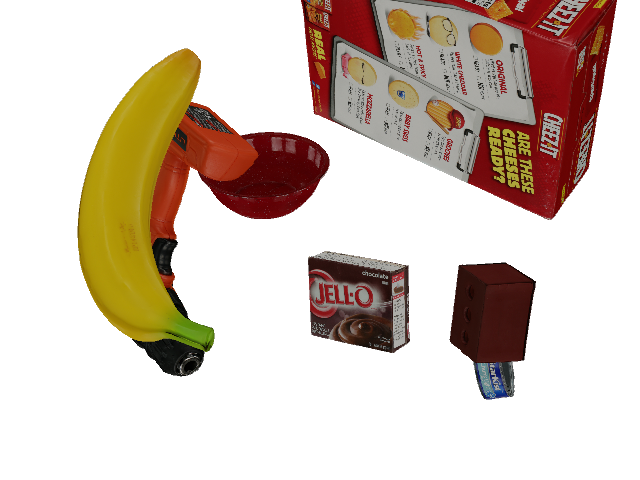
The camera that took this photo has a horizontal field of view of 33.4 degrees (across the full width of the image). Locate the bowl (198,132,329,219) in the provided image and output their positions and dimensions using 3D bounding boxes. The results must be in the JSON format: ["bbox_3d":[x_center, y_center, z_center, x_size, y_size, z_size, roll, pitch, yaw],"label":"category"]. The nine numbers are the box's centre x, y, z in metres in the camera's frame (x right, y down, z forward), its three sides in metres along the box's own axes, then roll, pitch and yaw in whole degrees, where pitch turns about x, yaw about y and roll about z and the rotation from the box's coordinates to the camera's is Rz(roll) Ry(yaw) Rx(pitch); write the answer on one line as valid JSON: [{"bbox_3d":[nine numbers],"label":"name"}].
[{"bbox_3d":[-0.069,-0.073,1.317,0.162,0.055,0.162,-2,34,1],"label":"bowl"}]

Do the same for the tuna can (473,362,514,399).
[{"bbox_3d":[0.208,0.148,1.284,0.034,0.086,0.086,-11,-3,17],"label":"tuna can"}]

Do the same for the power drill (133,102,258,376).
[{"bbox_3d":[-0.120,-0.008,0.861,0.057,0.188,0.185,9,25,-44],"label":"power drill"}]

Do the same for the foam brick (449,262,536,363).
[{"bbox_3d":[0.153,0.064,0.956,0.051,0.078,0.053,-4,19,-22],"label":"foam brick"}]

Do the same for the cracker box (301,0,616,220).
[{"bbox_3d":[0.091,-0.129,0.760,0.214,0.072,0.164,26,-32,24],"label":"cracker box"}]

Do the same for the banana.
[{"bbox_3d":[-0.095,-0.022,0.572,0.069,0.198,0.037,-4,-32,-5],"label":"banana"}]

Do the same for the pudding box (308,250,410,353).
[{"bbox_3d":[0.041,0.064,1.141,0.114,0.090,0.039,8,19,35],"label":"pudding box"}]
